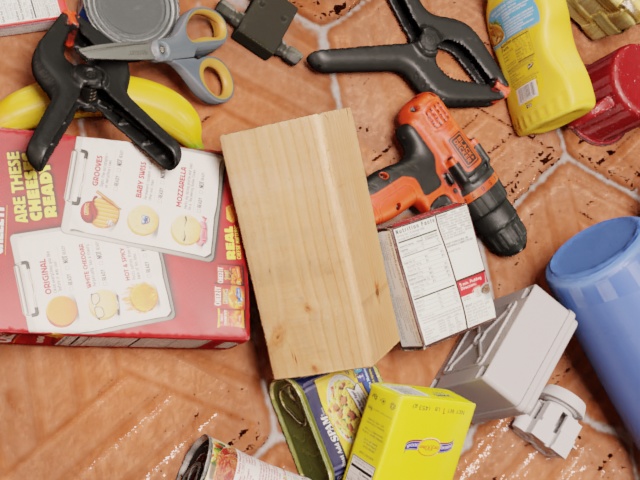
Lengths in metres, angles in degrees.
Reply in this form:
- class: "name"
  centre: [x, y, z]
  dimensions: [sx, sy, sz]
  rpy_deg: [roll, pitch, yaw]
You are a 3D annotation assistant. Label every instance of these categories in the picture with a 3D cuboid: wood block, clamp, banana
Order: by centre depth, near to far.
- class: "clamp"
  centre: [-0.177, -0.117, 0.858]
  dimensions: [0.120, 0.039, 0.171]
  rpy_deg: [9, 50, -28]
- class: "wood block"
  centre: [-0.005, 0.001, 0.890]
  dimensions: [0.090, 0.090, 0.206]
  rpy_deg: [-27, 105, -68]
- class: "banana"
  centre: [-0.183, -0.110, 0.907]
  dimensions: [0.197, 0.037, 0.069]
  rpy_deg: [7, 72, -22]
- class: "clamp"
  centre: [0.092, -0.185, 1.048]
  dimensions: [0.210, 0.036, 0.164]
  rpy_deg: [35, 67, -13]

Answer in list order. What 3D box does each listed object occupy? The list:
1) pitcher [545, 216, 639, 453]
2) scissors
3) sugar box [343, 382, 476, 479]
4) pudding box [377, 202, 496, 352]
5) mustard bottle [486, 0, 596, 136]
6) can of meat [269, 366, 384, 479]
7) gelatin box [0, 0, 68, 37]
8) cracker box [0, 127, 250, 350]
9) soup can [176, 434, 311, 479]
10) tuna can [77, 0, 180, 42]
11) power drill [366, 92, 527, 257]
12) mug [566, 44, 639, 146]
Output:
- class: "pitcher"
  centre: [0.320, 0.095, 1.009]
  dimensions: [0.145, 0.149, 0.242]
  rpy_deg: [-32, 106, 8]
- class: "scissors"
  centre: [-0.126, -0.143, 0.901]
  dimensions: [0.201, 0.016, 0.096]
  rpy_deg: [-46, 120, -55]
- class: "sugar box"
  centre: [0.063, 0.210, 0.892]
  dimensions: [0.093, 0.048, 0.176]
  rpy_deg: [12, 94, -38]
- class: "pudding box"
  centre: [0.101, 0.032, 0.943]
  dimensions: [0.089, 0.039, 0.113]
  rpy_deg: [-18, 92, -30]
- class: "mustard bottle"
  centre: [0.212, -0.208, 1.074]
  dimensions: [0.058, 0.096, 0.191]
  rpy_deg: [-11, 82, -26]
- class: "can of meat"
  centre: [0.016, 0.154, 0.923]
  dimensions: [0.083, 0.058, 0.102]
  rpy_deg: [-20, 87, -29]
- class: "gelatin box"
  centre: [-0.265, -0.211, 0.900]
  dimensions: [0.089, 0.030, 0.073]
  rpy_deg: [-16, 86, -26]
- class: "cracker box"
  centre: [-0.168, 0.004, 0.868]
  dimensions: [0.213, 0.072, 0.164]
  rpy_deg: [4, 74, -22]
- class: "soup can"
  centre: [-0.061, 0.208, 0.869]
  dimensions: [0.102, 0.069, 0.068]
  rpy_deg: [26, 68, -17]
- class: "tuna can"
  centre: [-0.169, -0.202, 0.937]
  dimensions: [0.086, 0.034, 0.086]
  rpy_deg: [6, 76, -23]
- class: "power drill"
  centre: [0.095, -0.022, 1.002]
  dimensions: [0.187, 0.057, 0.184]
  rpy_deg: [-41, 98, -28]
- class: "mug"
  centre: [0.303, -0.149, 1.108]
  dimensions: [0.117, 0.082, 0.093]
  rpy_deg: [-29, 91, -27]
